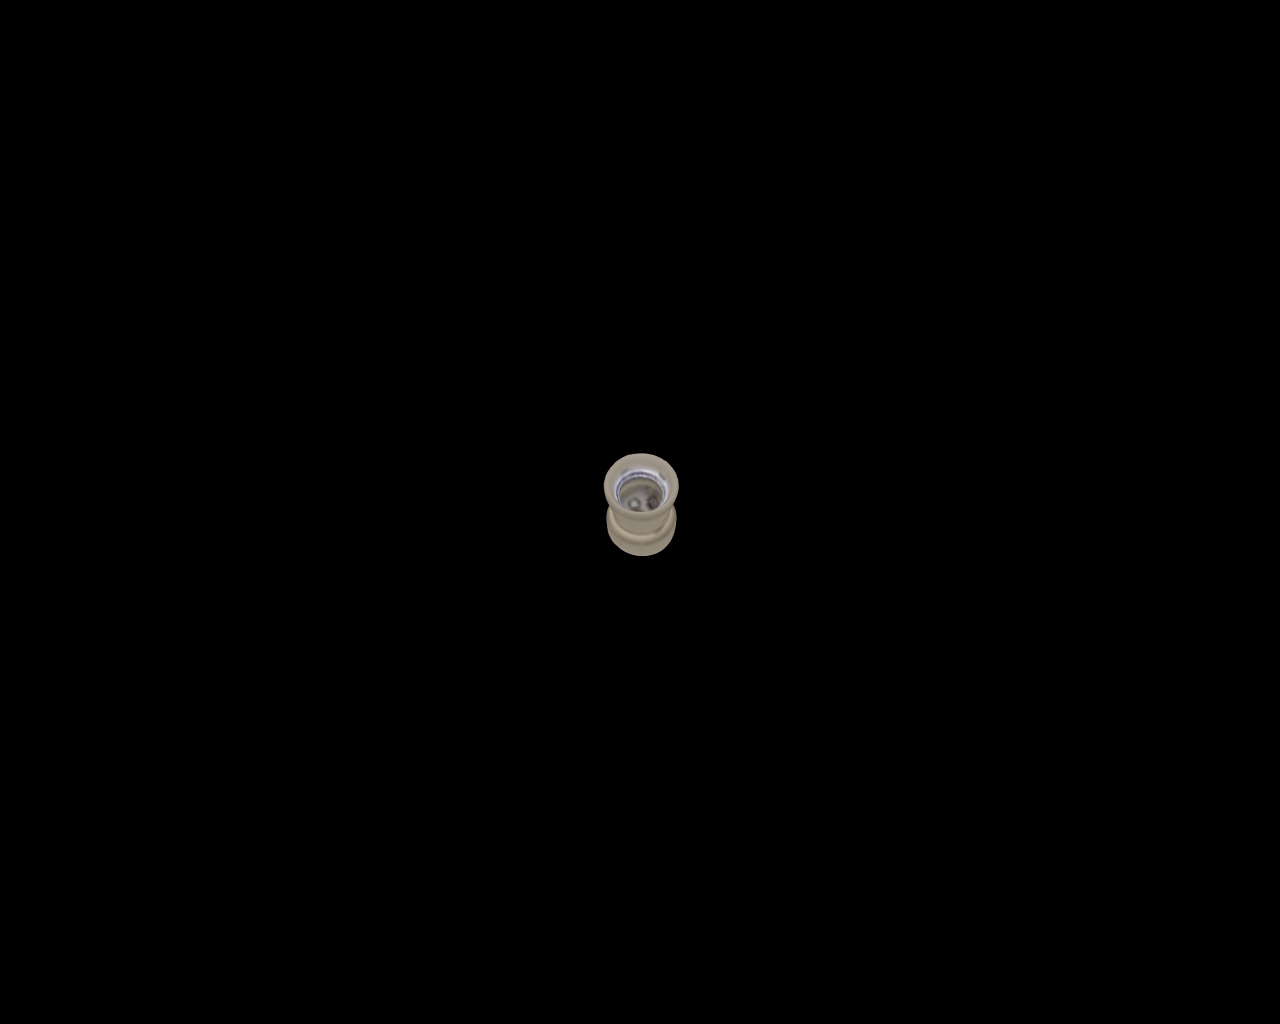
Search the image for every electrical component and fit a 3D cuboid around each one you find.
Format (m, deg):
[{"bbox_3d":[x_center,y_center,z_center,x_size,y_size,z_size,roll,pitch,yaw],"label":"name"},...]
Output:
[{"bbox_3d":[0.001,-0.003,0.650,0.045,0.045,0.055,0,-32,0],"label":"electrical component"}]
